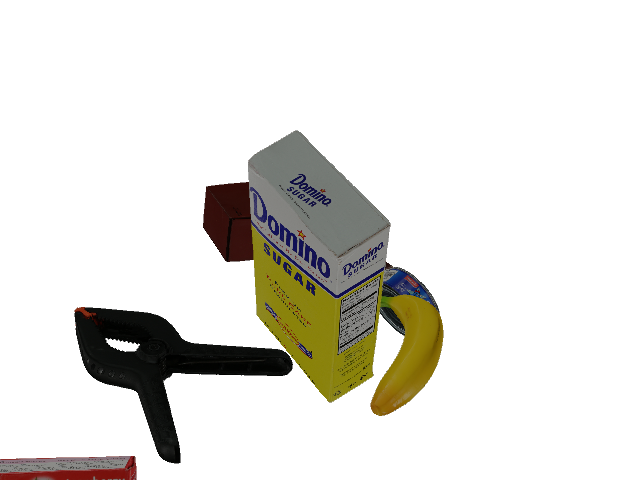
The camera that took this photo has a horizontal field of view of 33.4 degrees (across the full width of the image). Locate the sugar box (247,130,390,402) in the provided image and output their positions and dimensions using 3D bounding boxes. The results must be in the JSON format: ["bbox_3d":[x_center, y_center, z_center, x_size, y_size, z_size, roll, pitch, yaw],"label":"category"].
[{"bbox_3d":[-0.004,0.022,0.685,0.048,0.093,0.176,-32,-30,-19],"label":"sugar box"}]

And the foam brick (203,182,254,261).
[{"bbox_3d":[-0.085,-0.020,1.107,0.052,0.051,0.078,-5,31,-23],"label":"foam brick"}]

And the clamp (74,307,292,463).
[{"bbox_3d":[-0.142,0.110,0.983,0.210,0.036,0.164,29,40,34],"label":"clamp"}]

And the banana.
[{"bbox_3d":[0.085,0.102,1.025,0.070,0.037,0.197,-24,21,15],"label":"banana"}]

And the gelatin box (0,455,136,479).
[{"bbox_3d":[-0.140,0.152,0.556,0.089,0.073,0.030,-1,4,-2],"label":"gelatin box"}]

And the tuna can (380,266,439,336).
[{"bbox_3d":[0.101,0.076,1.285,0.033,0.086,0.086,-38,17,-22],"label":"tuna can"}]

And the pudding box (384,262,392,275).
[{"bbox_3d":[0.031,0.047,1.474,0.113,0.039,0.090,-16,26,-24],"label":"pudding box"}]
